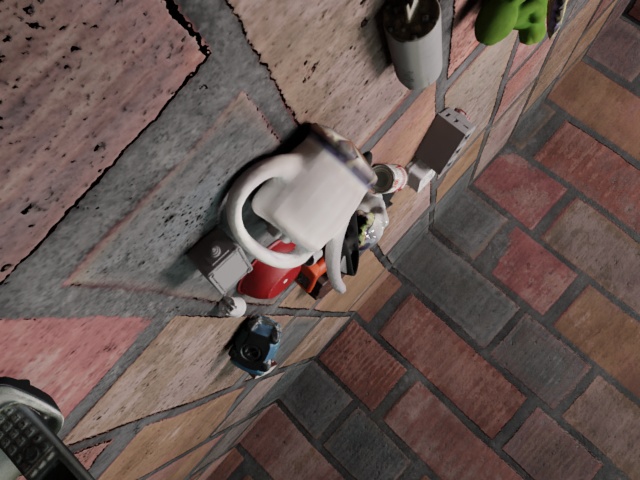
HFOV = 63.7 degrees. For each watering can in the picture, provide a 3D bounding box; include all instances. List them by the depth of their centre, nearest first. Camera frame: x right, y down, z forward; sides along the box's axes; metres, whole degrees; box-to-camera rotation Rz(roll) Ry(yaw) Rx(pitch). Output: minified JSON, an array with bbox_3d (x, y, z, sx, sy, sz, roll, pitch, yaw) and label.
[{"bbox_3d":[0.002,-0.041,0.806,0.224,0.105,0.343,-50,141,3],"label":"watering can"}]

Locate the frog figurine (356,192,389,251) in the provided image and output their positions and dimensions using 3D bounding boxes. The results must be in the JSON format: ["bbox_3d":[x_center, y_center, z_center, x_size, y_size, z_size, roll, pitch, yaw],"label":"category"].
[{"bbox_3d":[0.089,-0.045,1.163,0.136,0.122,0.161,-19,-171,26],"label":"frog figurine"}]

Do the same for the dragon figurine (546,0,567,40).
[{"bbox_3d":[0.444,-0.508,0.870,0.408,0.123,0.243,-69,165,7],"label":"dragon figurine"}]
